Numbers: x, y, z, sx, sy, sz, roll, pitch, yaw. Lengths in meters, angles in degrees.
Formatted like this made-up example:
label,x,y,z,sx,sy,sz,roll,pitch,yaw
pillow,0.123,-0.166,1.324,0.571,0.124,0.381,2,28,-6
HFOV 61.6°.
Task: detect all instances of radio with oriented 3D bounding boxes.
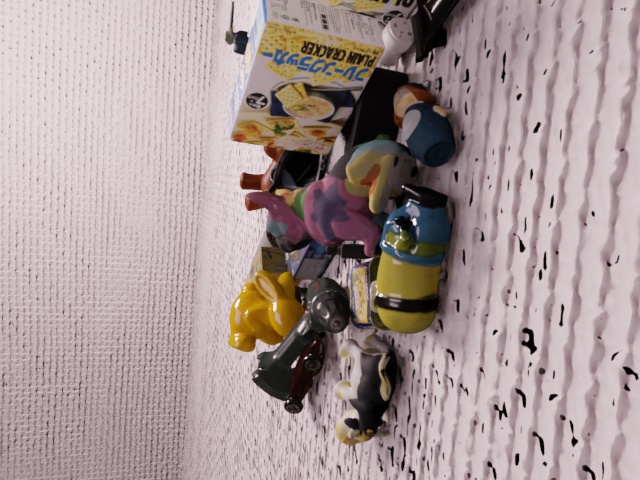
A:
label,x,y,z,sx,sy,sz,roll,pitch,yaw
radio,0.056,-0.153,0.838,0.131,0.073,0.229,-131,50,-61

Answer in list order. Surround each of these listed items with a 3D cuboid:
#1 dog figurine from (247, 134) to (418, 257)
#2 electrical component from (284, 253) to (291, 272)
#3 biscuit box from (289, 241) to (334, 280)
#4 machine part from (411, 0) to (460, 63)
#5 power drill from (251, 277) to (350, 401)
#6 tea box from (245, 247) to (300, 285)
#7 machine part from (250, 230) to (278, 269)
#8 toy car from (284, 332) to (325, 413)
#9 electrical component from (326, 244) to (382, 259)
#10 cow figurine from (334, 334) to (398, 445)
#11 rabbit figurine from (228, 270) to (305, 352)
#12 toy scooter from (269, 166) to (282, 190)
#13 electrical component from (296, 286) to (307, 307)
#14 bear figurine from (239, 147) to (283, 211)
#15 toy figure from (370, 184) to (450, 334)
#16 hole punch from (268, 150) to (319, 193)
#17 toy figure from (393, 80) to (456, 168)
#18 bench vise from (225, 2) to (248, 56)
label,x,y,z,sx,sy,sz,roll,pitch,yaw
dog figurine,0.009,-0.062,0.745,0.219,0.108,0.191,17,109,27
electrical component,-0.044,0.029,1.124,0.074,0.048,0.119,124,144,-56
biscuit box,-0.002,-0.003,0.995,0.202,0.059,0.063,118,149,-49
machine part,0.150,-0.284,0.657,0.139,0.039,0.084,145,131,-67
power drill,-0.027,0.157,0.876,0.207,0.086,0.232,-59,7,12
tea box,-0.107,0.086,1.218,0.169,0.098,0.068,120,148,-55
machine part,-0.112,0.030,1.267,0.243,0.079,0.079,123,145,-52
toy car,-0.026,0.248,1.030,0.089,0.053,0.202,-82,11,-54
electrical component,0.059,0.017,0.818,0.063,0.094,0.021,-3,-85,-72
cow figurine,0.068,0.227,0.762,0.098,0.068,0.167,-153,67,-62
rabbit figurine,-0.087,0.142,1.050,0.173,0.122,0.162,0,83,49
toy scooter,-0.034,-0.113,1.081,0.135,0.075,0.184,-44,52,30
electrical component,-0.048,0.141,1.130,0.078,0.045,0.102,-56,-20,-71
bear figurine,-0.105,-0.170,1.214,0.195,0.132,0.120,104,155,-44
toy figure,0.111,0.027,0.652,0.089,0.082,0.180,-127,47,-63
hole punch,-0.020,-0.133,0.977,0.142,0.092,0.115,-56,1,-24
toy figure,0.126,-0.155,0.677,0.064,0.057,0.155,-32,44,18
bench vise,-0.054,-0.331,0.963,0.224,0.241,0.128,-85,8,-48
